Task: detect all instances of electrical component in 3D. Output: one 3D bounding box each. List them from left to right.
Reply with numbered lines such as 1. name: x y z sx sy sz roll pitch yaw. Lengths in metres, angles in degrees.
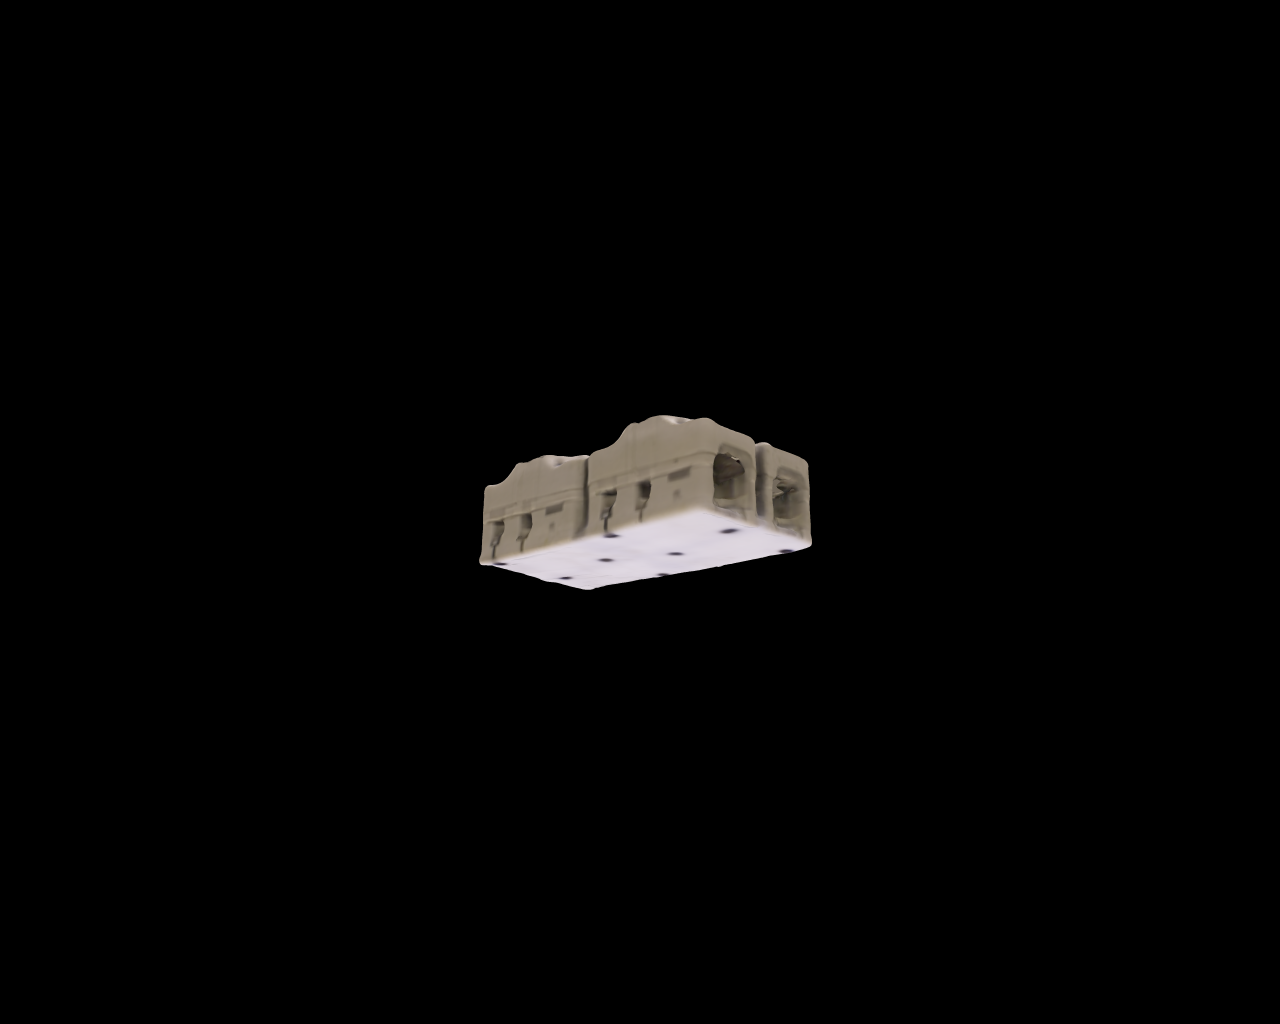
1. electrical component: 0.001 -0.003 0.650 0.186 0.060 0.105 -14 -21 40
